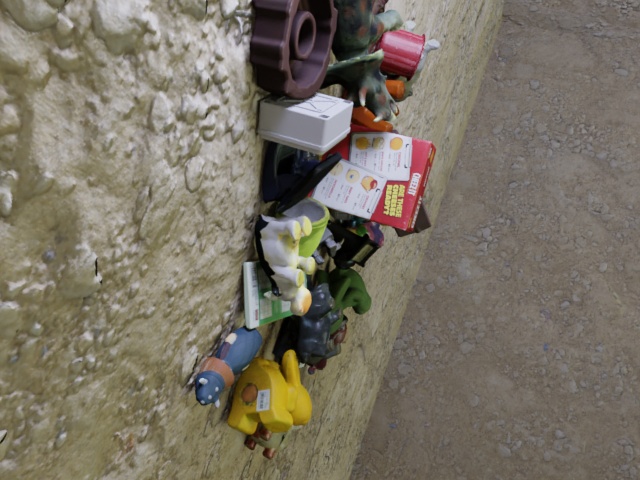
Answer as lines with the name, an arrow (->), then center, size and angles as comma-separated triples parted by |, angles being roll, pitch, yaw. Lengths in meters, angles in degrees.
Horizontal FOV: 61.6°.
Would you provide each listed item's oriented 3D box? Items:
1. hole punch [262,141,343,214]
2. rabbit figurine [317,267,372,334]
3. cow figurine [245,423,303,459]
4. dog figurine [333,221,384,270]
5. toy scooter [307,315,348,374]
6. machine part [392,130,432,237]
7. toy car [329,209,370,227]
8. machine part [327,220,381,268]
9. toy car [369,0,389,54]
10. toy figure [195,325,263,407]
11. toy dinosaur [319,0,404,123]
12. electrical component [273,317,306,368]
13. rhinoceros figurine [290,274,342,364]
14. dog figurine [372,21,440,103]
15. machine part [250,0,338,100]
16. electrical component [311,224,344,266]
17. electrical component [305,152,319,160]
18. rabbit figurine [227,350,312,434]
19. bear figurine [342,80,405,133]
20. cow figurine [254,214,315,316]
hole punch -> -0.042, -0.114, 0.863 | 0.115, 0.092, 0.142 | -48, 179, 31
rabbit figurine -> 0.045, 0.143, 1.269 | 0.170, 0.121, 0.158 | -57, 149, -48
cow figurine -> -0.099, 0.388, 1.136 | 0.127, 0.086, 0.194 | -52, 153, -34
dog figurine -> 0.087, -0.031, 1.268 | 0.219, 0.109, 0.191 | -18, 124, -66
toy scooter -> 0.009, 0.261, 1.348 | 0.184, 0.075, 0.135 | -22, 126, -64
machine part -> 0.170, -0.123, 1.186 | 0.201, 0.087, 0.201 | 58, 18, -49
toy car -> 0.060, -0.088, 1.121 | 0.161, 0.103, 0.109 | 90, -23, -71
machine part -> 0.055, 0.002, 1.135 | 0.084, 0.139, 0.039 | -52, -164, 35
toy car -> 0.093, -0.411, 1.022 | 0.089, 0.053, 0.202 | 8, 97, -75
toy figure -> -0.148, 0.199, 0.847 | 0.058, 0.064, 0.154 | -36, -173, 45
toy dinosaur -> 0.053, -0.383, 0.837 | 0.192, 0.131, 0.404 | -51, 144, -43
electrical component -> -0.048, 0.214, 1.162 | 0.134, 0.058, 0.114 | -71, 160, -4
rhinoceros figurine -> -0.015, 0.151, 1.072 | 0.073, 0.112, 0.190 | 42, 40, -63
dog figurine -> 0.163, -0.372, 1.217 | 0.172, 0.121, 0.190 | -20, 153, -27
machine part -> -0.034, -0.281, 0.740 | 0.179, 0.056, 0.179 | -53, 152, -44
electrical component -> -0.004, -0.004, 1.044 | 0.078, 0.102, 0.045 | -42, 153, -9
electrical component -> -0.020, -0.131, 0.973 | 0.063, 0.021, 0.094 | -28, 122, -68
rabbit figurine -> -0.082, 0.297, 1.021 | 0.173, 0.122, 0.162 | 36, 36, -43
bear figurine -> 0.124, -0.274, 1.123 | 0.196, 0.132, 0.120 | -8, 119, -64
cow figurine -> -0.062, 0.042, 0.866 | 0.068, 0.098, 0.167 | -36, 127, -60
